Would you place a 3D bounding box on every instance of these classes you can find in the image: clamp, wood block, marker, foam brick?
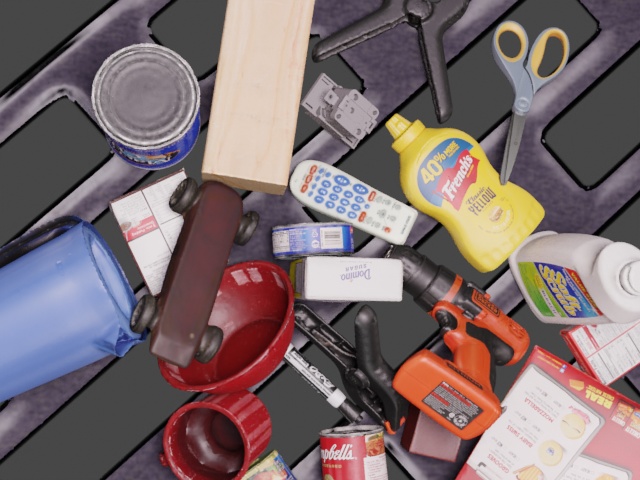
[{"bbox_3d":[0.112,-0.238,1.162,0.164,0.036,0.210,33,81,1],"label":"clamp"},{"bbox_3d":[0.048,0.128,1.091,0.039,0.120,0.171,-46,108,-25],"label":"clamp"},{"bbox_3d":[-0.065,-0.159,1.112,0.090,0.091,0.206,9,85,-5],"label":"wood block"},{"bbox_3d":[-0.001,0.150,1.128,0.121,0.020,0.020,43,83,3],"label":"marker"},{"bbox_3d":[0.122,0.189,1.128,0.053,0.051,0.078,16,85,-5],"label":"foam brick"}]

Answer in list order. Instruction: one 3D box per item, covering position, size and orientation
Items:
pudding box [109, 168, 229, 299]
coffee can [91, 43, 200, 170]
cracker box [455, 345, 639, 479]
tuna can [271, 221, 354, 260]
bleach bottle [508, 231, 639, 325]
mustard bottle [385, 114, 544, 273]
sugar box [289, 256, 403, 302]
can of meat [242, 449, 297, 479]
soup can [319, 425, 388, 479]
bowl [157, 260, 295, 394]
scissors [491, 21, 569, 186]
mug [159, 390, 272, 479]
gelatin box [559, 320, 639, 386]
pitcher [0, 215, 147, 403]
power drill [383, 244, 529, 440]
[{"bbox_3d":[-0.158,-0.007,1.118,0.090,0.039,0.113,-25,91,-9],"label":"pudding box"},{"bbox_3d":[-0.172,-0.130,1.073,0.102,0.140,0.103,0,86,-6],"label":"coffee can"},{"bbox_3d":[0.241,0.243,1.107,0.164,0.072,0.213,30,84,17],"label":"cracker box"},{"bbox_3d":[-0.007,0.001,1.109,0.086,0.086,0.034,-3,87,-7],"label":"tuna can"},{"bbox_3d":[0.264,0.034,1.053,0.068,0.251,0.102,-25,89,-8],"label":"bleach bottle"},{"bbox_3d":[0.143,-0.062,1.144,0.191,0.058,0.096,45,81,-1],"label":"mustard bottle"},{"bbox_3d":[0.022,0.039,1.064,0.093,0.176,0.048,2,85,-7],"label":"sugar box"},{"bbox_3d":[-0.061,0.277,1.100,0.102,0.057,0.084,-35,88,-7],"label":"can of meat"},{"bbox_3d":[0.036,0.247,1.106,0.068,0.068,0.102,-4,87,-7],"label":"soup can"},{"bbox_3d":[-0.084,0.099,1.082,0.162,0.162,0.055,-43,127,-7],"label":"bowl"},{"bbox_3d":[0.205,-0.161,1.159,0.096,0.016,0.201,31,70,4],"label":"scissors"},{"bbox_3d":[-0.109,0.202,1.080,0.117,0.081,0.093,-26,90,20],"label":"mug"},{"bbox_3d":[0.318,0.109,1.165,0.089,0.030,0.073,-32,92,-8],"label":"gelatin box"},{"bbox_3d":[-0.306,0.083,1.053,0.243,0.149,0.145,-26,98,0],"label":"pitcher"},{"bbox_3d":[0.127,0.098,1.075,0.184,0.187,0.057,35,123,-5],"label":"power drill"}]
